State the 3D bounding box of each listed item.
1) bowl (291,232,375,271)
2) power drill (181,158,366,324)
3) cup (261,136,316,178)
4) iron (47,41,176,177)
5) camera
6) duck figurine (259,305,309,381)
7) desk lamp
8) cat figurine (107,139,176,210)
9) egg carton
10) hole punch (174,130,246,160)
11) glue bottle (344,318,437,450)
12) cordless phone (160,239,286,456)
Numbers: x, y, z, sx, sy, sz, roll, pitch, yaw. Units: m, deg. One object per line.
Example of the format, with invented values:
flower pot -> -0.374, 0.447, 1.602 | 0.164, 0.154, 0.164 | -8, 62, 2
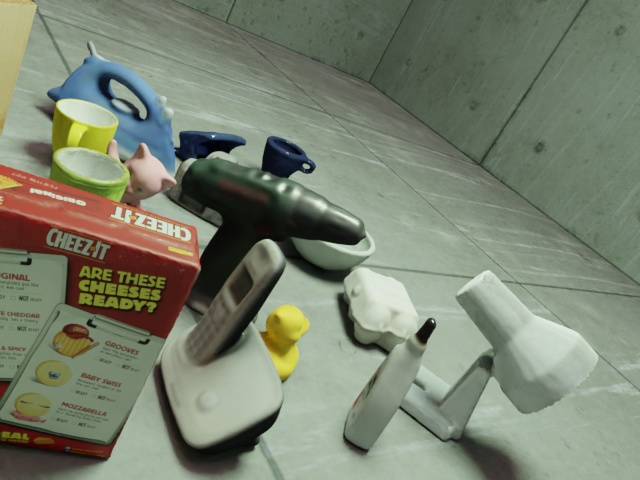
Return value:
bowl -> 0.009, 0.004, 1.013 | 0.168, 0.074, 0.167 | 25, 23, -11
power drill -> -0.083, 0.008, 0.720 | 0.229, 0.208, 0.076 | 31, 23, 4
cup -> -0.075, -0.153, 1.214 | 0.118, 0.095, 0.092 | 29, 23, -2
iron -> -0.334, -0.227, 1.000 | 0.258, 0.141, 0.119 | 32, 23, 6
camera -> -0.161, -0.096, 0.986 | 0.143, 0.100, 0.137 | 30, 23, 2
duck figurine -> -0.055, 0.116, 0.685 | 0.077, 0.086, 0.105 | 43, 26, 30
desk lamp -> 0.212, 0.159, 0.747 | 0.203, 0.213, 0.118 | 35, 23, 14
cat figurine -> -0.272, -0.094, 0.827 | 0.127, 0.117, 0.067 | 39, 24, 22
egg carton -> 0.091, 0.106, 0.901 | 0.107, 0.069, 0.150 | 21, 24, -20
hole punch -> -0.217, -0.187, 1.123 | 0.101, 0.091, 0.109 | 42, 26, 27
glue bottle -> 0.085, 0.156, 0.656 | 0.037, 0.173, 0.078 | 29, 22, -1
cordless phone -> -0.077, 0.101, 0.561 | 0.094, 0.185, 0.147 | 10, 29, -38
